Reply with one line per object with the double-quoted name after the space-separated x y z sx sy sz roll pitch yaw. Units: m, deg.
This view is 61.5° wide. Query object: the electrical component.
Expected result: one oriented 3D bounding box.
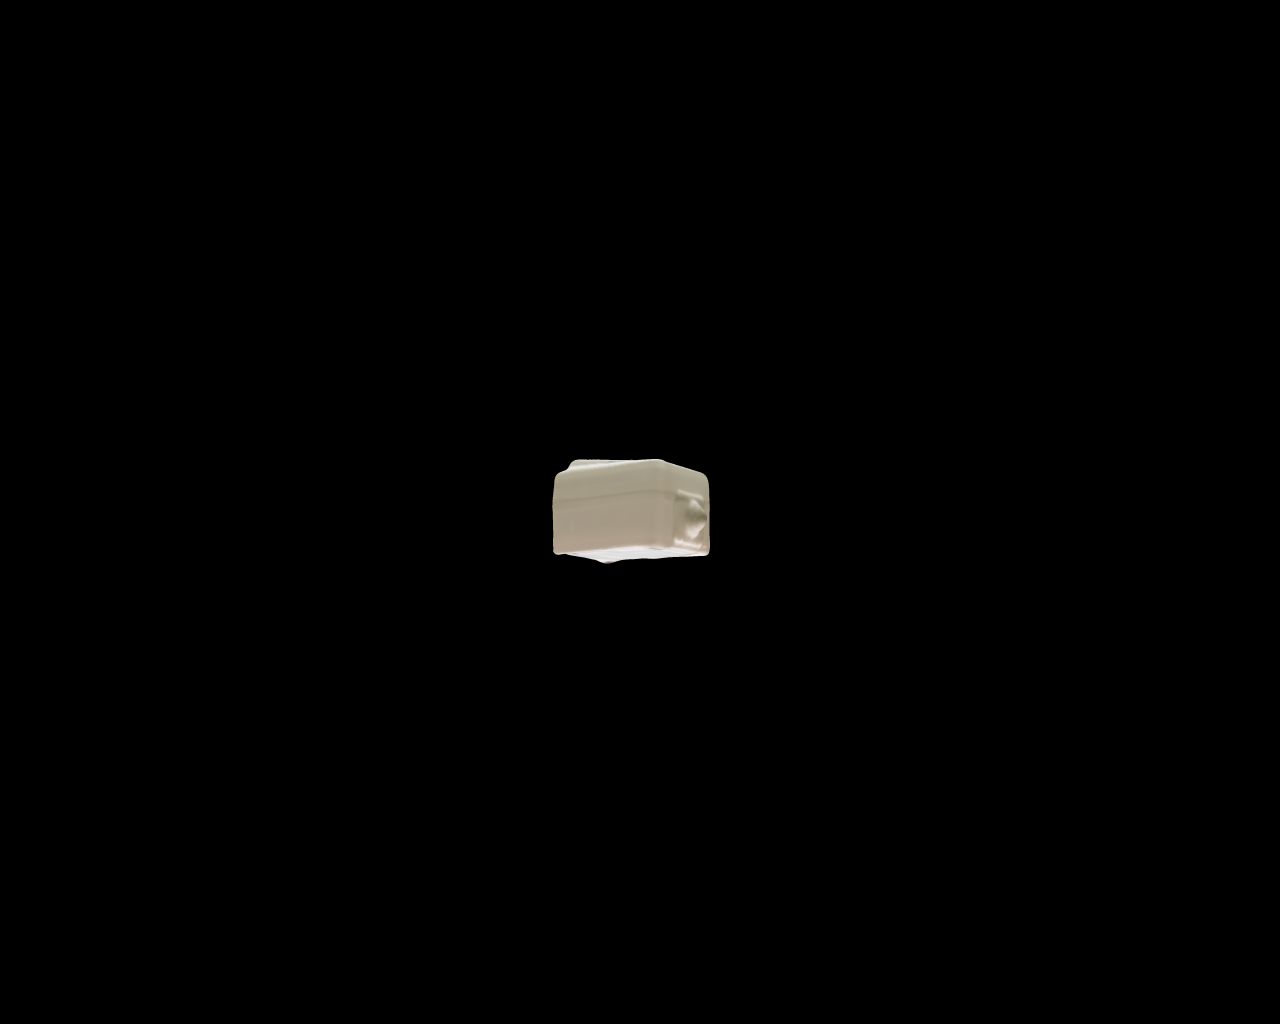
0.001 -0.003 0.650 0.096 0.061 0.062 -5 -10 32 "electrical component"
